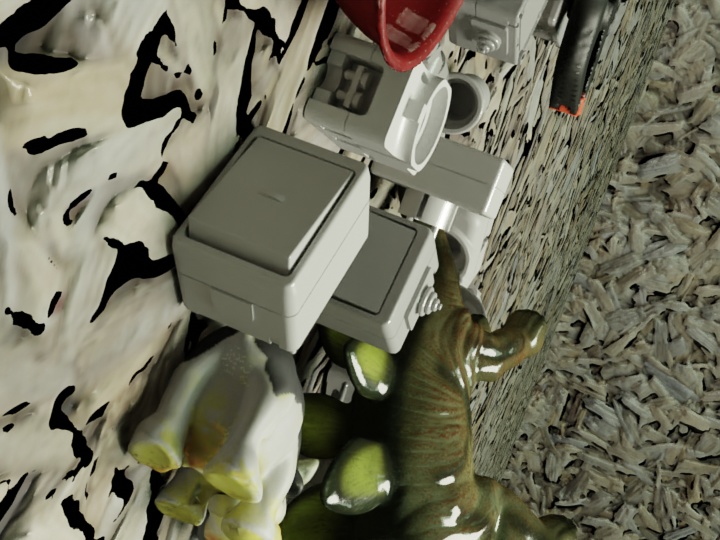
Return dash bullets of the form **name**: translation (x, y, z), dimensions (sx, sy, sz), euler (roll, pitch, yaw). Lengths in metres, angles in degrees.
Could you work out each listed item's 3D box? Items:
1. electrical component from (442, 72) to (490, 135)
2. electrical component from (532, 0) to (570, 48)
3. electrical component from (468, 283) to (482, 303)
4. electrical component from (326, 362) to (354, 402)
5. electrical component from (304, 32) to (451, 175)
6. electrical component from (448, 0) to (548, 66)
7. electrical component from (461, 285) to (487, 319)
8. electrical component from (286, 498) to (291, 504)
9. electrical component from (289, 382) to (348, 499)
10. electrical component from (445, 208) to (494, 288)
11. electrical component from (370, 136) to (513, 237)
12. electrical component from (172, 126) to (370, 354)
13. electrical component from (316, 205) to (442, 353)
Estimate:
- **electrical component**: translation (0.074, -0.125, 0.790), dimensions (0.065, 0.044, 0.044), euler (-41, 150, -69)
- **electrical component**: translation (0.160, -0.245, 0.908), dimensions (0.099, 0.048, 0.100), euler (-69, 165, 3)
- **electrical component**: translation (0.085, 0.033, 1.018), dimensions (0.078, 0.058, 0.057), euler (-67, 162, -5)
- **electrical component**: translation (0.008, 0.090, 0.811), dimensions (0.042, 0.064, 0.081), euler (-53, 159, -48)
- **electrical component**: translation (0.014, -0.089, 0.597), dimensions (0.050, 0.056, 0.089), euler (-68, 165, 0)
- **electrical component**: translation (0.092, -0.188, 0.722), dimensions (0.096, 0.061, 0.061), euler (-64, 165, -16)
- **electrical component**: translation (0.055, 0.055, 0.874), dimensions (0.064, 0.099, 0.099), euler (88, 27, -43)
- **electrical component**: translation (-0.040, 0.179, 0.772), dimensions (0.048, 0.062, 0.048), euler (-59, 163, -31)
- **electrical component**: translation (-0.024, 0.116, 0.767), dimensions (0.083, 0.047, 0.075), euler (-28, 137, -68)
- **electrical component**: translation (0.076, -0.026, 0.908), dimensions (0.059, 0.054, 0.095), euler (-49, 156, -52)
- **electrical component**: translation (0.049, -0.049, 0.721), dimensions (0.075, 0.083, 0.047), euler (-69, 165, 3)
- **electrical component**: translation (-0.036, -0.022, 0.500), dimensions (0.061, 0.062, 0.096), euler (92, 24, -53)
- **electrical component**: translation (0.000, 0.000, 0.591), dimensions (0.061, 0.096, 0.061), euler (-64, 165, -16)
